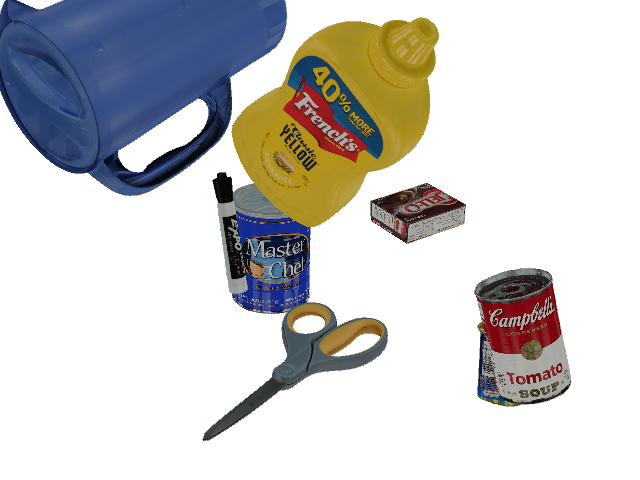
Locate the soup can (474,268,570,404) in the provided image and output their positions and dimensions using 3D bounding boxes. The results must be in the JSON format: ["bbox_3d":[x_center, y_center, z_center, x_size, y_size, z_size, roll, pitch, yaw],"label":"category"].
[{"bbox_3d":[0.179,0.084,0.942,0.068,0.102,0.068,-14,17,4],"label":"soup can"}]

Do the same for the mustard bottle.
[{"bbox_3d":[0.017,-0.085,0.690,0.058,0.096,0.192,-36,-2,-37],"label":"mustard bottle"}]

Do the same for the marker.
[{"bbox_3d":[-0.089,-0.007,1.049,0.020,0.121,0.020,-6,16,2],"label":"marker"}]

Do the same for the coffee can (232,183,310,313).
[{"bbox_3d":[-0.063,0.008,1.369,0.103,0.140,0.103,1,26,-1],"label":"coffee can"}]

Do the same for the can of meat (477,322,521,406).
[{"bbox_3d":[0.211,0.129,1.189,0.058,0.084,0.101,7,14,25],"label":"can of meat"}]

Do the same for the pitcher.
[{"bbox_3d":[-0.139,-0.157,0.912,0.145,0.149,0.242,29,48,31],"label":"pitcher"}]

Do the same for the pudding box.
[{"bbox_3d":[0.143,-0.041,1.573,0.113,0.039,0.090,-20,33,-28],"label":"pudding box"}]

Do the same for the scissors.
[{"bbox_3d":[-0.034,0.095,0.845,0.201,0.016,0.096,-19,36,-35],"label":"scissors"}]
